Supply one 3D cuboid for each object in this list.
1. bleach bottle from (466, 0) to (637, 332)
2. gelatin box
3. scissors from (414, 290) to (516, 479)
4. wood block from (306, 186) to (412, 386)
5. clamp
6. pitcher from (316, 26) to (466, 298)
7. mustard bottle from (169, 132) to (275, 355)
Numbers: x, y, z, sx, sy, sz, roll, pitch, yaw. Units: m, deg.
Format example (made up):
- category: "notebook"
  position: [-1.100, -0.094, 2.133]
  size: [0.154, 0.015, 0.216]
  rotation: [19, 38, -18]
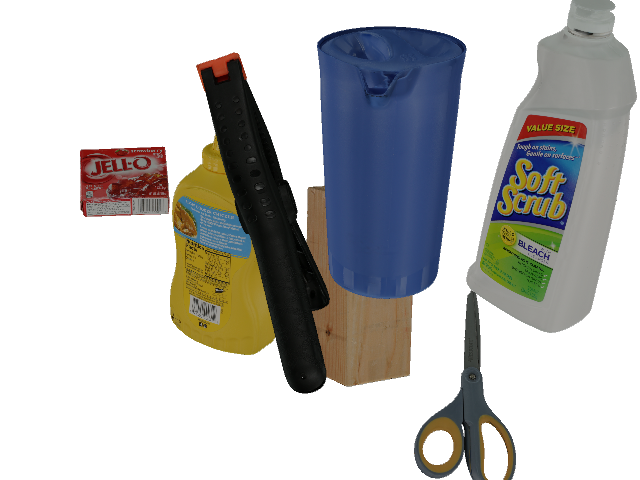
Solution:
- category: "bleach bottle"
  position: [0.172, -0.058, 0.788]
  size: [0.067, 0.251, 0.103]
  rotation: [-24, 41, -34]
- category: "gelatin box"
  position: [-0.202, -0.061, 1.099]
  size: [0.089, 0.073, 0.030]
  rotation: [-2, -40, -11]
- category: "scissors"
  position: [0.119, 0.134, 0.960]
  size: [0.096, 0.202, 0.016]
  rotation: [-7, -36, -7]
- category: "wood block"
  position: [0.042, 0.045, 1.182]
  size: [0.090, 0.206, 0.091]
  rotation: [-5, 13, -33]
- category: "clamp"
  position: [-0.033, -0.018, 0.704]
  size: [0.036, 0.210, 0.164]
  rotation: [-17, 7, 5]
- category: "pitcher"
  position: [0.065, -0.077, 1.013]
  size: [0.149, 0.243, 0.145]
  rotation: [-16, 31, -30]
- category: "mustard bottle"
  position: [-0.079, -0.005, 0.884]
  size: [0.096, 0.192, 0.058]
  rotation: [20, 31, 29]
